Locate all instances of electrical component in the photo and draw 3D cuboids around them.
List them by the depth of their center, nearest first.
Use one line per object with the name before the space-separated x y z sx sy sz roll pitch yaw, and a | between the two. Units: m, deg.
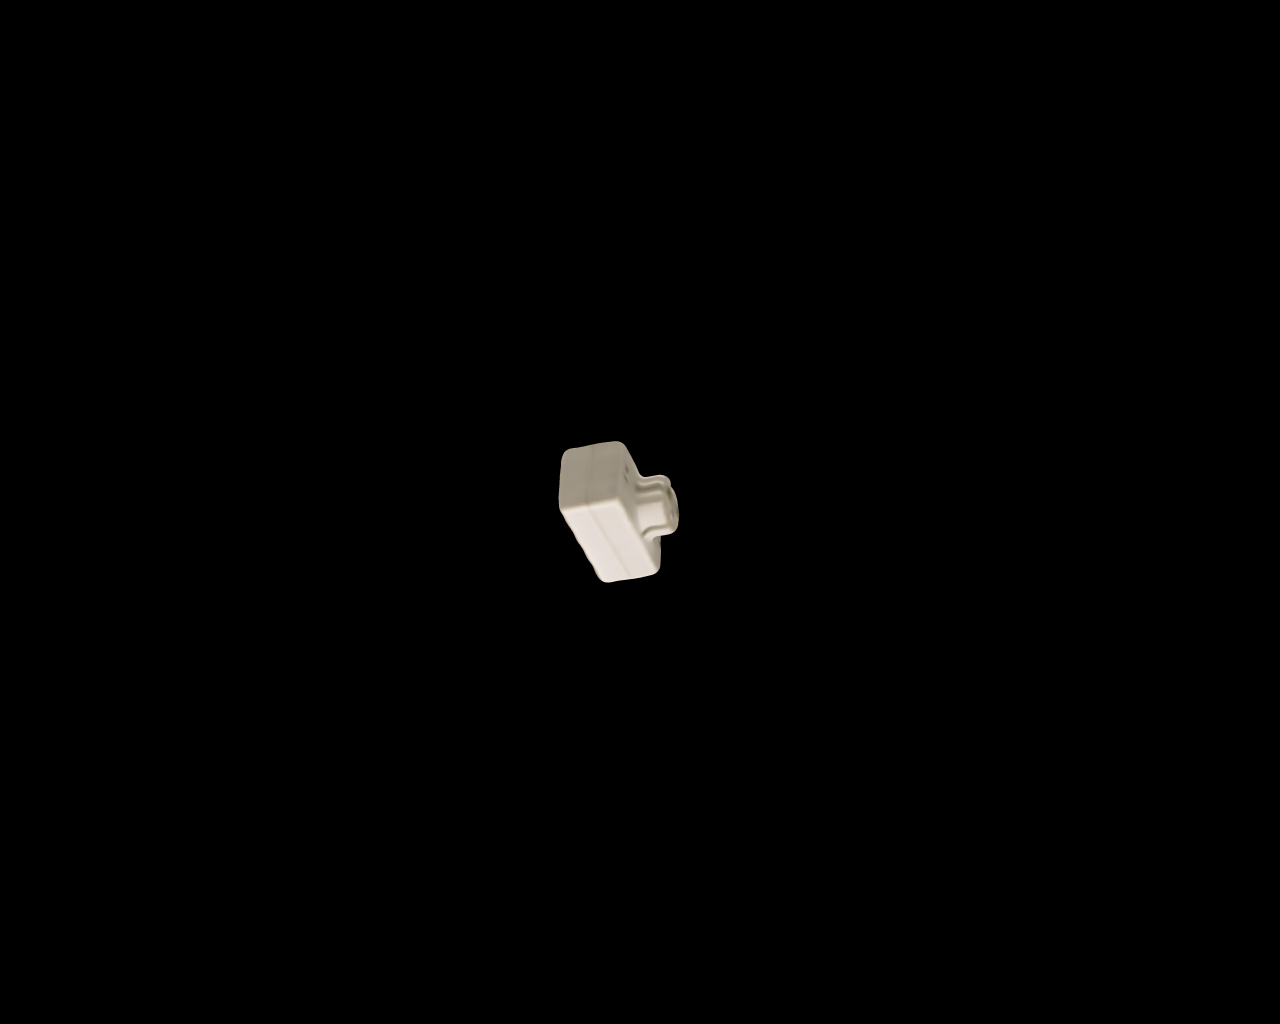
electrical component | 0.001 -0.003 0.650 0.076 0.047 0.083 -11 -39 14
